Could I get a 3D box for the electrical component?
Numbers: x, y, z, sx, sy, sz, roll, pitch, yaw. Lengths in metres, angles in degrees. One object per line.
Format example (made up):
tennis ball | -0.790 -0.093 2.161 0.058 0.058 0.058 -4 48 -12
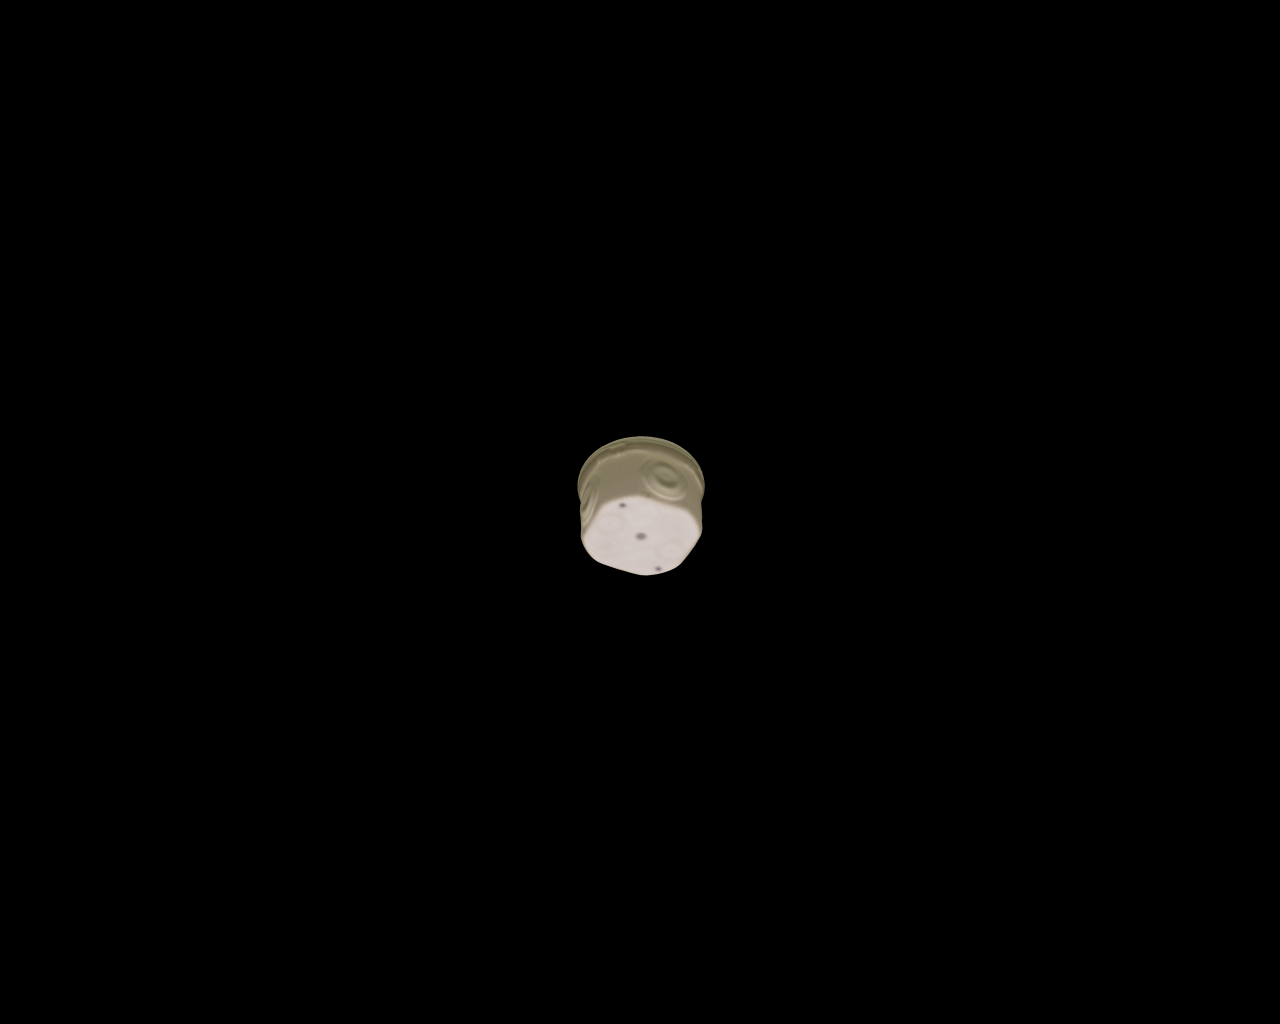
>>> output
electrical component | 0.001 -0.003 0.650 0.080 0.080 0.051 0 45 0
